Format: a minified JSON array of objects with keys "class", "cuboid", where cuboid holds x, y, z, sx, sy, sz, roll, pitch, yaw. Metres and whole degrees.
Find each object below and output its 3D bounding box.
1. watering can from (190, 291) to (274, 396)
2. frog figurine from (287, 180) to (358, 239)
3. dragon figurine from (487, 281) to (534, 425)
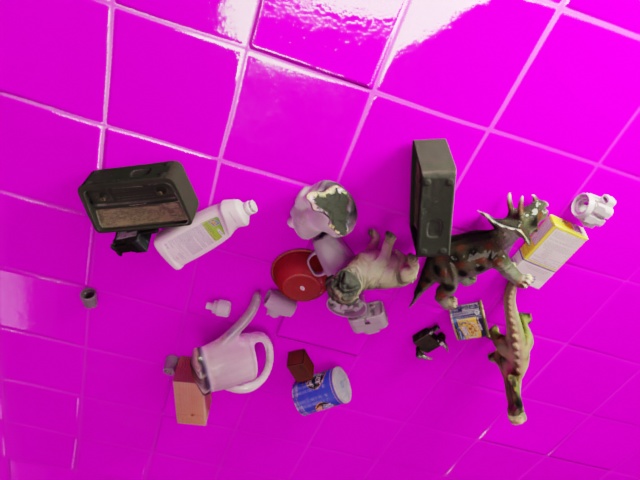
[{"class":"watering can","cuboid":[-0.236,0.293,1.372,0.225,0.106,0.340,-14,124,-19]},{"class":"frog figurine","cuboid":[0.003,-0.057,1.127,0.137,0.124,0.158,31,159,-13]},{"class":"dragon figurine","cuboid":[0.484,0.310,1.272,0.122,0.249,0.401,-7,129,15]}]
